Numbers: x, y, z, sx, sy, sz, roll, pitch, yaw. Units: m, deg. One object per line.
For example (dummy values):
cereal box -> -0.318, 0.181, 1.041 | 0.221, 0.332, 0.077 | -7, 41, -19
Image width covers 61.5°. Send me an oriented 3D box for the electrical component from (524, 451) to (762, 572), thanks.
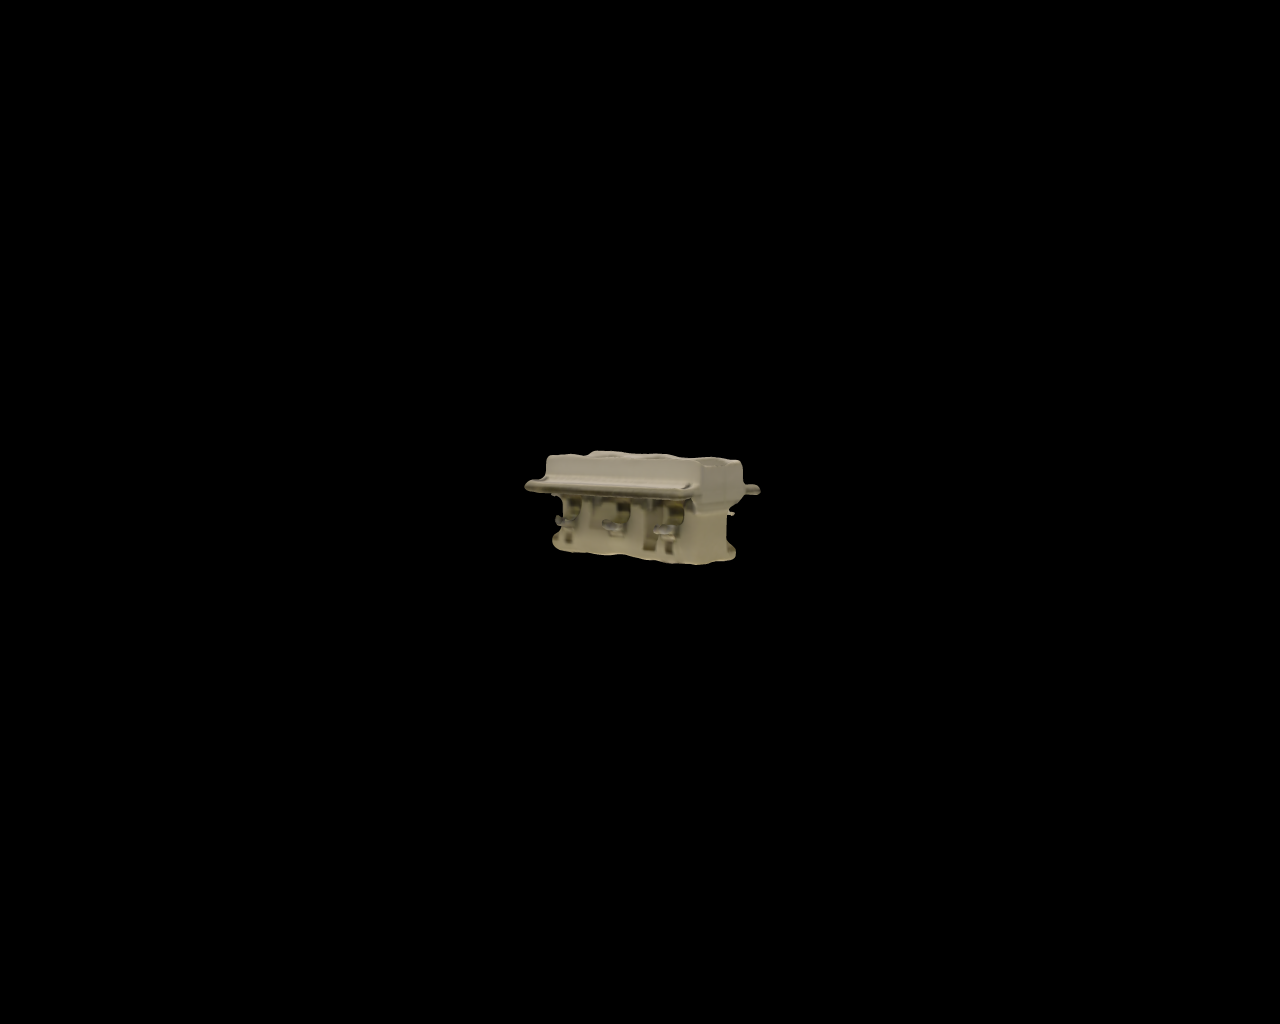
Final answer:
electrical component -> 0.001, -0.003, 0.650 | 0.121, 0.063, 0.079 | 5, 8, 40
